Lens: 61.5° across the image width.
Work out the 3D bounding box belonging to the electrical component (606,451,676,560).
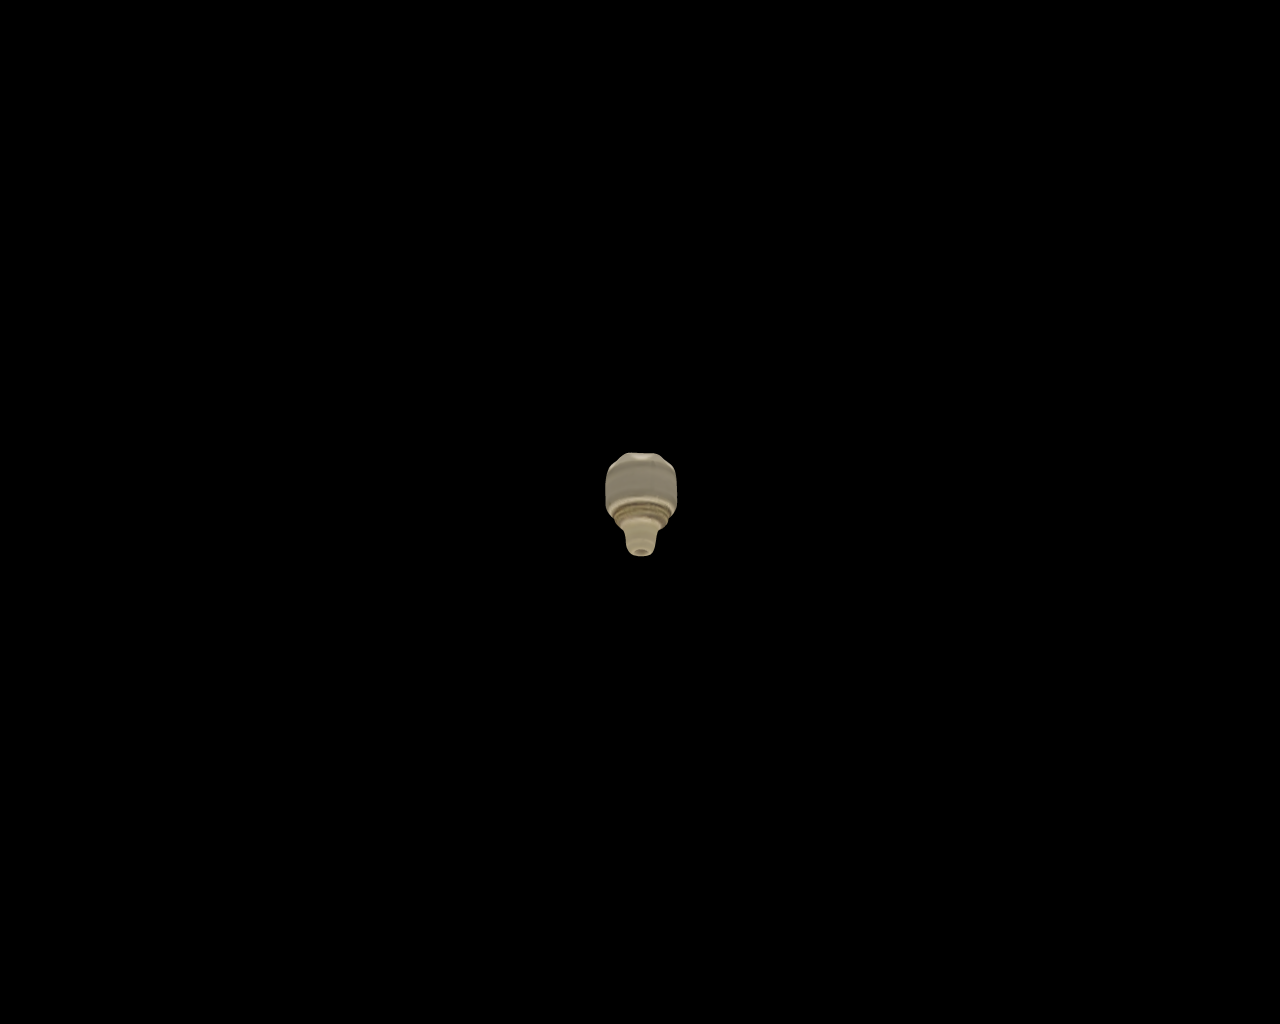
[{"bbox_3d":[0.001,-0.003,0.650,0.043,0.062,0.043,0,-26,0],"label":"electrical component"}]
